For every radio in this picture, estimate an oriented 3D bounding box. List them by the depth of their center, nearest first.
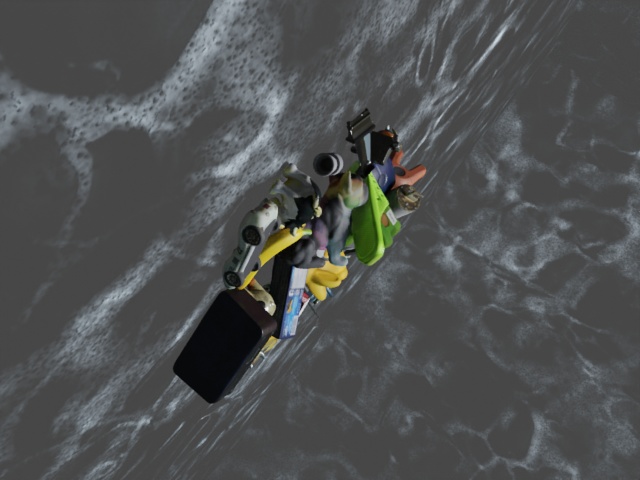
[{"bbox_3d":[-0.199,0.221,1.128,0.229,0.131,0.073,-56,165,18],"label":"radio"}]

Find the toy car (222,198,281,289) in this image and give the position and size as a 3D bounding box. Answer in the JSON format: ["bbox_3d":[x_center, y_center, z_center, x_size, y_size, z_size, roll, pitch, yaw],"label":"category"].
[{"bbox_3d":[-0.128,0.012,0.975,0.073,0.056,0.201,-47,170,-50],"label":"toy car"}]

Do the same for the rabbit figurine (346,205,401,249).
[{"bbox_3d":[0.085,-0.034,1.326,0.170,0.159,0.121,-21,-153,36],"label":"rabbit figurine"}]

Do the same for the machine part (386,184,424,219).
[{"bbox_3d":[0.185,-0.090,1.434,0.079,0.079,0.243,-45,-169,-29],"label":"machine part"}]

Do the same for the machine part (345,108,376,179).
[{"bbox_3d":[0.087,-0.195,1.107,0.084,0.039,0.138,-47,141,-37],"label":"machine part"}]

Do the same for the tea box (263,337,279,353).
[{"bbox_3d":[-0.168,0.239,1.370,0.068,0.098,0.169,-53,169,11],"label":"tea box"}]

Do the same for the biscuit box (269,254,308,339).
[{"bbox_3d":[-0.079,0.126,1.241,0.059,0.063,0.202,1,103,-50],"label":"biscuit box"}]

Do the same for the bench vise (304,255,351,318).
[{"bbox_3d":[-0.002,0.124,1.595,0.240,0.129,0.223,-45,169,-10],"label":"bench vise"}]

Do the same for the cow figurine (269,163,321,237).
[{"bbox_3d":[-0.041,-0.058,0.984,0.068,0.098,0.167,-53,170,-24],"label":"cow figurine"}]

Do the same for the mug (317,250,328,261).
[{"bbox_3d":[-0.003,-0.004,1.274,0.107,0.110,0.080,-62,161,-13],"label":"mug"}]

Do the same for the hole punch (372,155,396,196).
[{"bbox_3d":[0.133,-0.157,1.352,0.142,0.092,0.115,-44,162,-19],"label":"hole punch"}]

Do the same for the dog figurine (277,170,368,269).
[{"bbox_3d":[0.006,-0.058,1.131,0.191,0.109,0.219,-2,117,-24],"label":"dog figurine"}]

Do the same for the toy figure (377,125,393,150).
[{"bbox_3d":[0.142,-0.223,1.263,0.064,0.058,0.154,-41,178,38],"label":"toy figure"}]

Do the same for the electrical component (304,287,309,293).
[{"bbox_3d":[-0.055,0.096,1.445,0.021,0.093,0.063,-23,-152,16],"label":"electrical component"}]

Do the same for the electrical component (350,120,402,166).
[{"bbox_3d":[0.125,-0.208,1.163,0.078,0.102,0.045,-61,164,-5],"label":"electrical component"}]

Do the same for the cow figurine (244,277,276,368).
[{"bbox_3d":[-0.161,0.198,1.208,0.194,0.127,0.085,-60,162,23],"label":"cow figurine"}]

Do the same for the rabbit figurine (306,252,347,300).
[{"bbox_3d":[-0.019,0.073,1.371,0.173,0.162,0.122,-5,147,-49],"label":"rabbit figurine"}]

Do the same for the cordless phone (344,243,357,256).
[{"bbox_3d":[0.083,-0.053,1.481,0.147,0.089,0.184,-17,-117,63],"label":"cordless phone"}]

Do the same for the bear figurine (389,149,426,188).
[{"bbox_3d":[0.200,-0.144,1.551,0.132,0.120,0.195,-47,169,-36],"label":"bear figurine"}]
